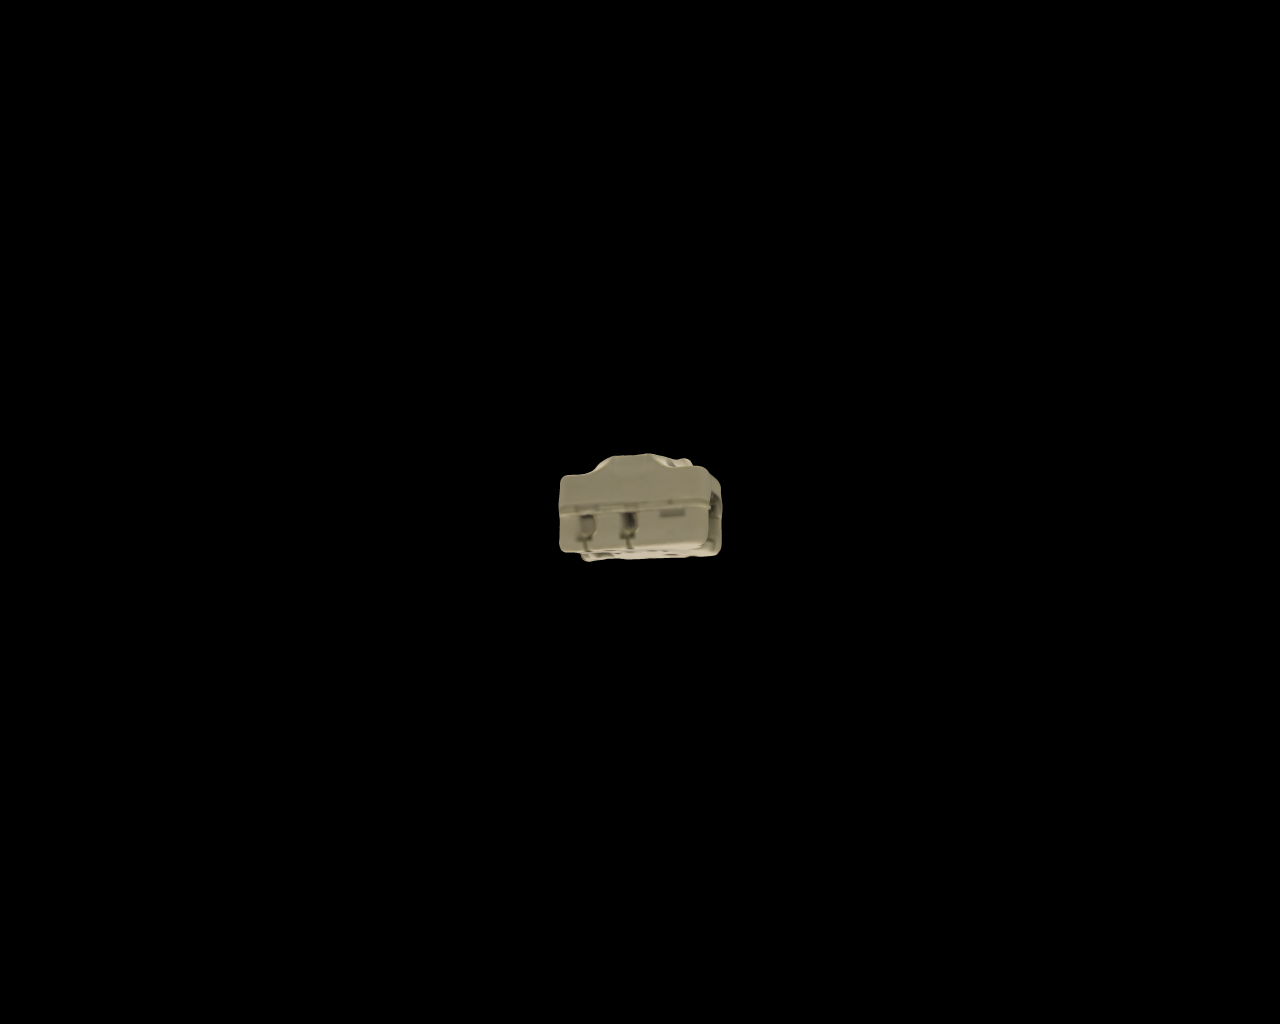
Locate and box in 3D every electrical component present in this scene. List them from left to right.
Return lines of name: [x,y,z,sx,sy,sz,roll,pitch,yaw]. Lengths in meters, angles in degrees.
electrical component: [0.001,-0.003,0.650,0.089,0.055,0.050,-3,-11,16]
